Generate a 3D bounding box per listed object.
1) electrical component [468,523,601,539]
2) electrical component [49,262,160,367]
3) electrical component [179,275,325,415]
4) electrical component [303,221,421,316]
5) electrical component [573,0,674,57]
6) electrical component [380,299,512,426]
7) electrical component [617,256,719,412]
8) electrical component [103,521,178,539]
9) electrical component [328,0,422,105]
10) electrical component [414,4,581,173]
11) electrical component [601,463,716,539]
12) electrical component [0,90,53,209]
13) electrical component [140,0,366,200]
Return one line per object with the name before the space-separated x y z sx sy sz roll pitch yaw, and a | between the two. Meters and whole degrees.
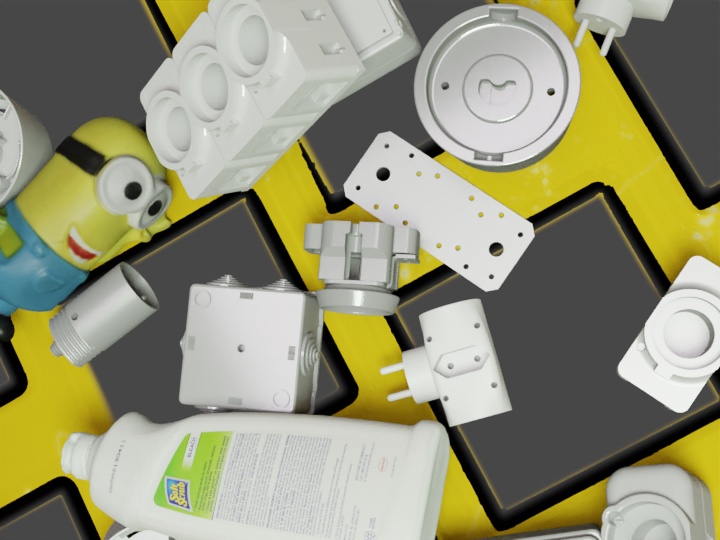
electrical component | 0.110 0.224 0.687 0.109 0.056 0.108 -11 82 11
electrical component | -0.190 0.035 0.778 0.081 0.043 0.043 -37 78 6
electrical component | -0.076 0.055 0.749 0.100 0.048 0.099 4 86 13
electrical component | 0.000 0.000 0.734 0.078 0.058 0.057 3 82 12
electrical component | 0.169 -0.183 0.724 0.077 0.043 0.079 22 89 13
electrical component | 0.053 0.067 0.722 0.079 0.043 0.077 -17 81 10
electrical component | 0.208 0.041 0.685 0.050 0.056 0.089 34 92 13
electrical component | -0.140 0.214 0.750 0.099 0.064 0.099 0 90 0
electrical component | -0.013 -0.160 0.755 0.096 0.061 0.061 -28 79 16
electrical component | 0.094 -0.117 0.724 0.108 0.060 0.108 -1 84 12
electrical component | 0.184 0.170 0.660 0.054 0.059 0.095 -11 65 30
electrical component | -0.281 -0.086 0.799 0.099 0.064 0.099 -1 84 12
electrical component | -0.080 -0.124 0.722 0.150 0.062 0.089 -39 74 42
